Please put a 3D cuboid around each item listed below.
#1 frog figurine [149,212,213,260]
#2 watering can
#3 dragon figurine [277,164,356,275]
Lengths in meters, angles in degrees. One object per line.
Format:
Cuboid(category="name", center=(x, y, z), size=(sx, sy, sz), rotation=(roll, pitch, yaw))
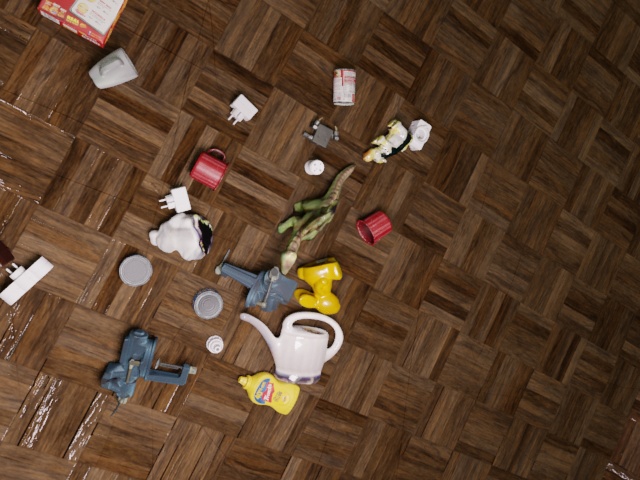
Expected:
Cuboid(category="frog figurine", center=(-0.387, -0.005, 1.444), size=(0.159, 0.125, 0.135), rotation=(-12, 112, 17))
Cuboid(category="watering can", center=(-0.093, 0.324, 1.568), size=(0.347, 0.104, 0.224), rotation=(9, 93, -23))
Cuboid(category="dragon figurine", center=(0.005, -0.076, 1.503), size=(0.121, 0.243, 0.412), rotation=(39, 83, -16))
